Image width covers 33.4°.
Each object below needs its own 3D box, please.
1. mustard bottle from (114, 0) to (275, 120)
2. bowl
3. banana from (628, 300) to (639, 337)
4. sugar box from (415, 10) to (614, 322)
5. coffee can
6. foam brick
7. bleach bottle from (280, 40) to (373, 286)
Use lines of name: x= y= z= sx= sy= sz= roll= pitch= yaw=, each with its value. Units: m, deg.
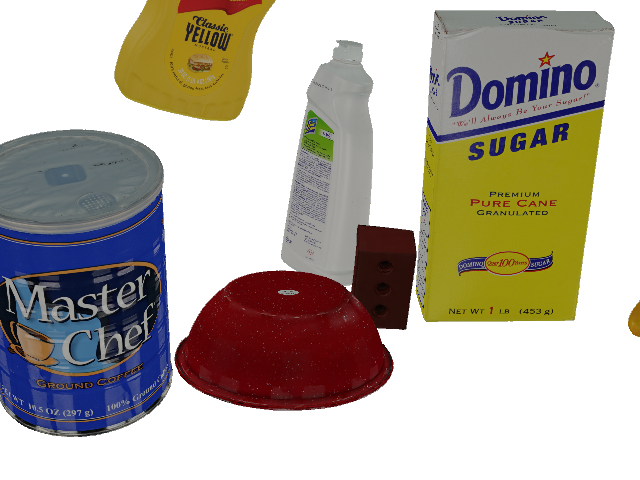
mustard bottle: x=-0.075 y=-0.184 z=0.755 sx=0.096 sy=0.192 sz=0.058 roll=11 pitch=24 yaw=-26
bowl: x=-0.025 y=0.063 z=0.778 sx=0.162 sy=0.055 sz=0.162 roll=3 pitch=19 yaw=-1
banana: x=0.295 y=0.031 z=0.702 sx=0.198 sy=0.037 sz=0.069 roll=-2 pitch=33 yaw=1
sugar box: x=0.106 y=-0.039 z=0.606 sx=0.093 sy=0.176 sz=0.048 roll=-1 pitch=27 yaw=-3
coffee can: x=-0.136 y=0.023 z=0.597 sx=0.103 sy=0.140 sz=0.103 roll=2 pitch=32 yaw=-1
foam brick: x=0.055 y=0.033 z=0.959 sx=0.053 sy=0.078 sz=0.051 roll=4 pitch=26 yaw=0
bleach bottle: x=0.018 y=-0.085 z=1.139 sx=0.067 sy=0.251 sz=0.103 roll=-8 pitch=24 yaw=-41
